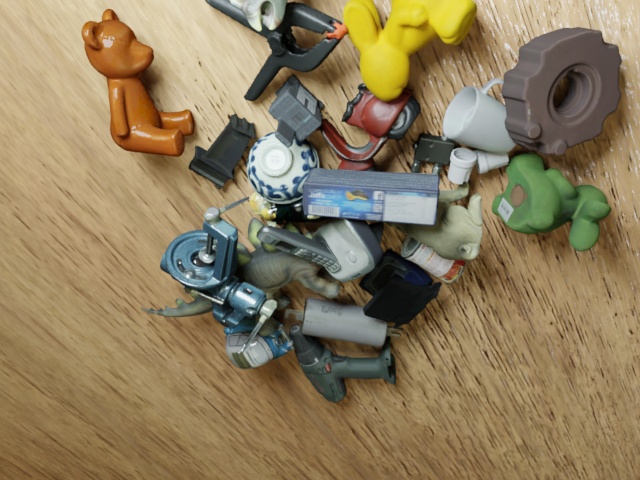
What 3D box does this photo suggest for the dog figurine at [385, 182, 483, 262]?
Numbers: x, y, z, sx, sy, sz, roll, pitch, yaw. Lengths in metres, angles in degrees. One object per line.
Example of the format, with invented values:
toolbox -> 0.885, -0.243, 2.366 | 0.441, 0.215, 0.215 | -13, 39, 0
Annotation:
dog figurine -> 0.155, -0.032, 0.881 | 0.191, 0.172, 0.121 | 2, 116, -5

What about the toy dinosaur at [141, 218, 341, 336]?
toy dinosaur -> -0.124, 0.074, 1.027 | 0.471, 0.105, 0.198 | -30, 111, 14

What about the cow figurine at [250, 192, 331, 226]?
cow figurine -> -0.042, -0.057, 0.918 | 0.167, 0.098, 0.068 | -13, 126, 9

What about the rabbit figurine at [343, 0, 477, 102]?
rabbit figurine -> 0.107, -0.276, 0.726 | 0.162, 0.122, 0.173 | 28, 121, -5

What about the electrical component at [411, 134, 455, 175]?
electrical component -> 0.184, -0.149, 0.878 | 0.063, 0.021, 0.093 | 10, 127, -2

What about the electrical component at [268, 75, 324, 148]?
electrical component -> -0.038, -0.190, 0.808 | 0.074, 0.119, 0.048 | 41, 120, -20

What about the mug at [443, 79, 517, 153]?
mug -> 0.259, -0.186, 0.815 | 0.107, 0.081, 0.109 | 19, 119, -22

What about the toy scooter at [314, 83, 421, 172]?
toy scooter -> 0.060, -0.175, 0.838 | 0.135, 0.075, 0.183 | 36, 117, 1

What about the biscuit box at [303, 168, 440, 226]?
biscuit box -> 0.077, -0.068, 0.817 | 0.203, 0.063, 0.059 | 5, 123, 10

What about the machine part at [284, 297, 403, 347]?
machine part -> 0.049, 0.166, 1.090 | 0.243, 0.079, 0.079 | 11, 127, -2

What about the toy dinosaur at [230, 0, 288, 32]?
toy dinosaur -> 0.011, -0.446, 0.622 | 0.192, 0.131, 0.404 | 21, 119, -11

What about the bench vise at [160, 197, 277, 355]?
bench vise -> -0.164, 0.045, 0.884 | 0.224, 0.129, 0.240 | 36, 140, 15

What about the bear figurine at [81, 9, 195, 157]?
bear figurine -> -0.269, -0.233, 0.801 | 0.132, 0.120, 0.195 | 2, 122, 0

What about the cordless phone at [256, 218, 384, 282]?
cordless phone -> -0.002, -0.002, 0.875 | 0.184, 0.089, 0.146 | 18, 158, -19

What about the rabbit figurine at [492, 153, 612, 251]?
rabbit figurine -> 0.394, -0.062, 0.861 | 0.170, 0.159, 0.121 | 1, 118, -15

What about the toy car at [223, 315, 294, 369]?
toy car -> -0.137, 0.218, 1.107 | 0.162, 0.103, 0.109 | -7, 118, 39

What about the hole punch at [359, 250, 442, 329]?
hole punch -> 0.146, 0.093, 1.029 | 0.116, 0.092, 0.142 | 20, 123, -25

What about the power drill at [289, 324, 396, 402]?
power drill -> 0.056, 0.260, 1.159 | 0.207, 0.086, 0.231 | -12, 124, 8

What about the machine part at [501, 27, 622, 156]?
machine part -> 0.344, -0.209, 0.760 | 0.179, 0.056, 0.179 | -7, 115, -16

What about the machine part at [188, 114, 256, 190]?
machine part -> -0.161, -0.149, 0.901 | 0.084, 0.039, 0.139 | 38, 123, -15
